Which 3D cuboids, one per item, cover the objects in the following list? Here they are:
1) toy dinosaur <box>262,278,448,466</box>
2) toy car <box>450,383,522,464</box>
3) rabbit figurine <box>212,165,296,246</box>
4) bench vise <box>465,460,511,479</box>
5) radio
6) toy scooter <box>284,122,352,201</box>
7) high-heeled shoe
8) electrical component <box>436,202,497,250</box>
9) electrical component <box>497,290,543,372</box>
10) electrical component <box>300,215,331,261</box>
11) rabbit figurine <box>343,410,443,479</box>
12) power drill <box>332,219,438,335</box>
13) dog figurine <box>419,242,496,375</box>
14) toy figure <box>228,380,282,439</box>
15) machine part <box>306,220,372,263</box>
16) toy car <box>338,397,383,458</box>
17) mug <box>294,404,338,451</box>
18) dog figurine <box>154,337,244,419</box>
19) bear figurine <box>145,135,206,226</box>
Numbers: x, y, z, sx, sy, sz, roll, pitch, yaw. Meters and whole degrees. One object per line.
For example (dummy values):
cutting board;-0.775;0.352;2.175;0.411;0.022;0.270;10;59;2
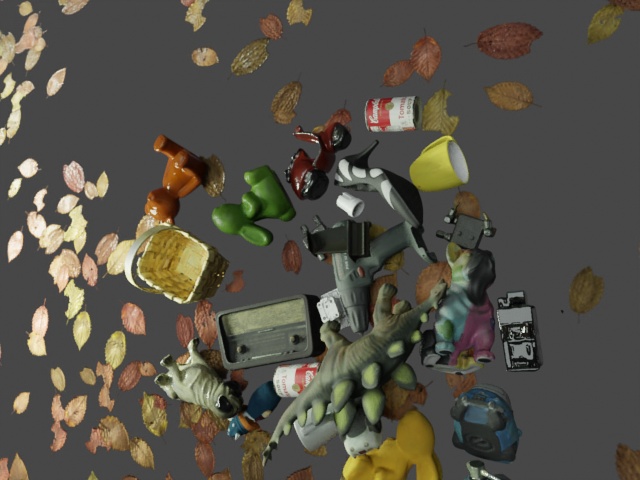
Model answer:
toy dinosaur;0.056;0.233;0.964;0.471;0.105;0.199;-44;26;20
toy car;0.286;0.302;0.926;0.109;0.161;0.103;1;39;32
rabbit figurine;-0.148;-0.061;1.186;0.170;0.121;0.159;-29;93;4
bench vise;0.233;0.488;0.884;0.241;0.129;0.223;-14;106;-14
radio;-0.106;0.199;1.148;0.230;0.073;0.131;-15;76;23
toy scooter;-0.022;-0.181;1.165;0.135;0.075;0.183;32;95;30
high-heeled shoe;0.105;-0.086;1.061;0.145;0.086;0.249;-48;47;33
electrical component;0.277;-0.022;1.013;0.102;0.045;0.078;28;94;26
electrical component;0.342;0.154;0.918;0.058;0.115;0.134;-9;81;22
electrical component;-0.002;-0.003;1.157;0.063;0.021;0.094;-37;68;16
rabbit figurine;0.148;0.394;0.973;0.162;0.122;0.173;39;99;20
power drill;0.123;0.050;1.065;0.207;0.086;0.232;-27;69;28
dog figurine;0.255;0.117;0.965;0.108;0.191;0.219;14;64;-1
toy figure;-0.140;0.368;1.149;0.058;0.064;0.154;36;107;-14
machine part;0.036;0.004;1.058;0.139;0.039;0.084;-4;84;29
toy car;0.074;0.309;1.007;0.073;0.056;0.202;-28;27;16
mug;0.008;0.353;1.059;0.107;0.109;0.081;-31;65;3
dog figurine;-0.257;0.337;1.179;0.191;0.172;0.121;42;57;18
bear figurine;-0.368;-0.132;1.295;0.120;0.131;0.196;41;94;27
